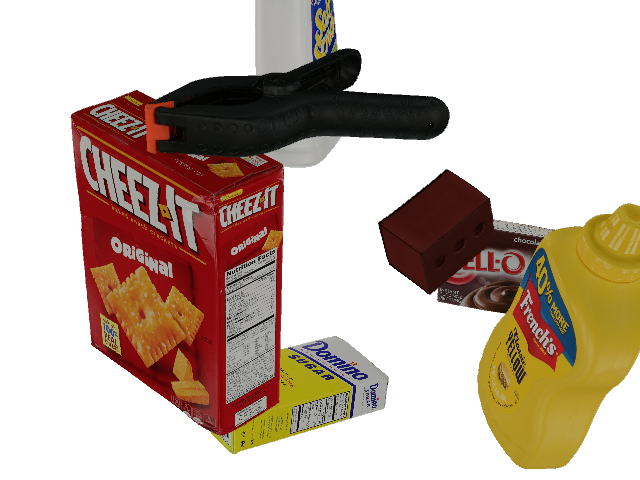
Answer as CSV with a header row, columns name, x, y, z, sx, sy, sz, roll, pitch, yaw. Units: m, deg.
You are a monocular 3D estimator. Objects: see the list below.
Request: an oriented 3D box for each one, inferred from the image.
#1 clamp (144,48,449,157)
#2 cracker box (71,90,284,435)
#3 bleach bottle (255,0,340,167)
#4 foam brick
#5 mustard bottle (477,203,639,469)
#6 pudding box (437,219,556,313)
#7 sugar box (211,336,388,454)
name,x,y,z,sx,sy,sz,roll,pitch,yaw
clamp,-0.023,-0.083,0.633,0.171,0.039,0.120,-5,22,-17
cracker box,-0.108,0.018,0.797,0.164,0.214,0.072,29,41,35
bleach bottle,-0.024,-0.197,0.929,0.068,0.251,0.102,8,32,19
foam brick,0.094,-0.007,0.849,0.078,0.053,0.051,-38,49,-18
mustard bottle,0.149,0.049,0.632,0.058,0.096,0.192,2,-41,-13
pudding box,0.180,0.025,1.097,0.114,0.090,0.039,9,23,16
sugar box,-0.031,0.145,1.035,0.175,0.048,0.093,-14,31,-32
